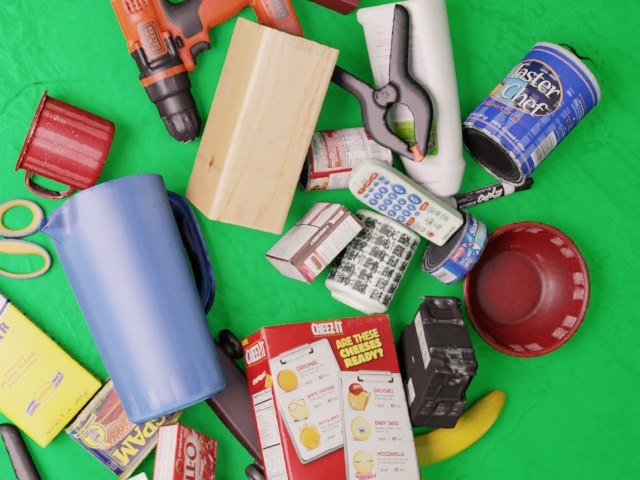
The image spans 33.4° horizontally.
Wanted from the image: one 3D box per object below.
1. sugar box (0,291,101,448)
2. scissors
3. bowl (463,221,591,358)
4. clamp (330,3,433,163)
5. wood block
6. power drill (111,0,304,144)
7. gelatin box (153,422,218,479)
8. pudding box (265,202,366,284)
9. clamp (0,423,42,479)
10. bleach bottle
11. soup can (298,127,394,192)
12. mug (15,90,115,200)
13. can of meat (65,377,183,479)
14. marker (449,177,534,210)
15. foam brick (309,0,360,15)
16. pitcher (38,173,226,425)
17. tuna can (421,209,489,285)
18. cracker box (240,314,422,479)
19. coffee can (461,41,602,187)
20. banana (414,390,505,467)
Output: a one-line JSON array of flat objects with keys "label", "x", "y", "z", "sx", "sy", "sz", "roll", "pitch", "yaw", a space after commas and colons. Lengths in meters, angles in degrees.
[{"label": "sugar box", "x": -0.329, "y": 0.128, "z": 1.138, "sx": 0.176, "sy": 0.048, "sz": 0.093, "roll": 43, "pitch": 81, "yaw": -12}, {"label": "scissors", "x": -0.383, "y": -0.012, "z": 1.139, "sx": 0.201, "sy": 0.016, "sz": 0.096, "roll": 15, "pitch": 84, "yaw": -14}, {"label": "bowl", "x": 0.237, "y": 0.058, "z": 1.272, "sx": 0.162, "sy": 0.055, "sz": 0.162, "roll": 0, "pitch": 90, "yaw": -14}, {"label": "clamp", "x": 0.080, "y": -0.169, "z": 1.169, "sx": 0.120, "sy": 0.039, "sz": 0.171, "roll": -36, "pitch": 90, "yaw": 20}, {"label": "wood block", "x": -0.065, "y": -0.123, "z": 1.146, "sx": 0.090, "sy": 0.091, "sz": 0.206, "roll": 12, "pitch": 103, "yaw": -28}, {"label": "power drill", "x": -0.117, "y": -0.220, "z": 1.183, "sx": 0.187, "sy": 0.057, "sz": 0.184, "roll": -25, "pitch": 101, "yaw": -14}, {"label": "gelatin box", "x": -0.142, "y": 0.247, "z": 1.129, "sx": 0.073, "sy": 0.030, "sz": 0.089, "roll": 39, "pitch": 45, "yaw": -49}, {"label": "pudding box", "x": -0.008, "y": 0.001, "z": 1.182, "sx": 0.039, "sy": 0.114, "sz": 0.090, "roll": 45, "pitch": 81, "yaw": -12}, {"label": "clamp", "x": -0.295, "y": 0.302, "z": 1.133, "sx": 0.210, "sy": 0.036, "sz": 0.164, "roll": 23, "pitch": 83, "yaw": 3}, {"label": "bleach bottle", "x": 0.112, "y": -0.148, "z": 1.229, "sx": 0.067, "sy": 0.103, "sz": 0.251, "roll": -22, "pitch": 107, "yaw": -48}, {"label": "soup can", "x": 0.026, "y": -0.093, "z": 1.213, "sx": 0.102, "sy": 0.069, "sz": 0.068, "roll": -7, "pitch": 92, "yaw": -14}, {"label": "mug", "x": -0.274, "y": -0.092, "z": 1.136, "sx": 0.081, "sy": 0.093, "sz": 0.117, "roll": 21, "pitch": 116, "yaw": -18}, {"label": "can of meat", "x": -0.214, "y": 0.196, "z": 1.161, "sx": 0.084, "sy": 0.057, "sz": 0.102, "roll": 42, "pitch": 80, "yaw": -8}, {"label": "marker", "x": 0.201, "y": -0.056, "z": 1.282, "sx": 0.121, "sy": 0.020, "sz": 0.020, "roll": -16, "pitch": 94, "yaw": -14}, {"label": "foam brick", "x": 0.025, "y": -0.305, "z": 1.221, "sx": 0.053, "sy": 0.051, "sz": 0.078, "roll": 19, "pitch": 85, "yaw": -15}, {"label": "pitcher", "x": -0.179, "y": 0.059, "z": 1.115, "sx": 0.149, "sy": 0.145, "sz": 0.243, "roll": -21, "pitch": 85, "yaw": -4}, {"label": "tuna can", "x": 0.157, "y": 0.009, "z": 1.236, "sx": 0.033, "sy": 0.086, "sz": 0.086, "roll": 33, "pitch": 82, "yaw": -14}, {"label": "cracker box", "x": 0.014, "y": 0.198, "z": 1.165, "sx": 0.163, "sy": 0.072, "sz": 0.214, "roll": -3, "pitch": 74, "yaw": -31}, {"label": "coffee can", "x": 0.244, "y": -0.147, "z": 1.249, "sx": 0.103, "sy": 0.103, "sz": 0.140, "roll": 46, "pitch": 80, "yaw": -10}, {"label": "banana", "x": 0.133, "y": 0.229, "z": 1.256, "sx": 0.197, "sy": 0.037, "sz": 0.069, "roll": -10, "pitch": 94, "yaw": -14}]
